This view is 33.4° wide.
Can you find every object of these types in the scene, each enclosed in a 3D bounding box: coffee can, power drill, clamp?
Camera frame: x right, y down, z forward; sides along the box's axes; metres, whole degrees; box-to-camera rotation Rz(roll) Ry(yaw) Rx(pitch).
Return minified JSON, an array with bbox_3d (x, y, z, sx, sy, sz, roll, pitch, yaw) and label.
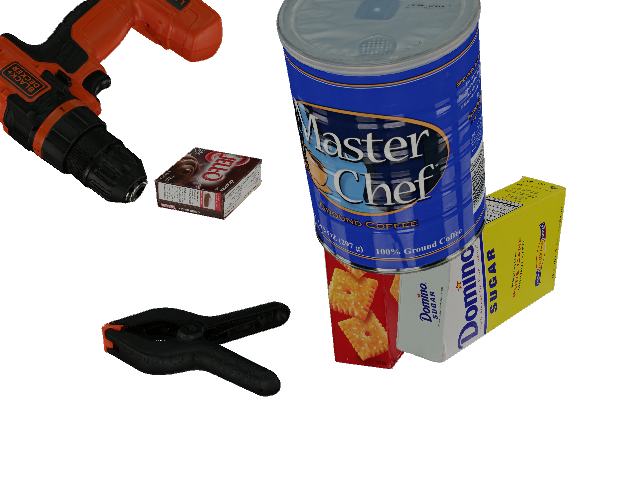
[{"bbox_3d":[0.038,-0.066,0.580,0.103,0.140,0.103,-6,42,5],"label":"coffee can"},{"bbox_3d":[-0.163,-0.131,0.832,0.187,0.184,0.057,-45,-11,-33],"label":"power drill"},{"bbox_3d":[-0.107,0.087,0.967,0.171,0.039,0.120,10,27,8],"label":"clamp"}]

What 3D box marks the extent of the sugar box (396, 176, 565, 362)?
[{"bbox_3d":[0.124,0.018,0.804,0.048,0.093,0.175,16,26,33],"label":"sugar box"}]

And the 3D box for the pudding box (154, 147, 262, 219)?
[{"bbox_3d":[-0.131,-0.069,1.262,0.090,0.039,0.113,10,31,17],"label":"pudding box"}]

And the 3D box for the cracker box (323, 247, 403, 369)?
[{"bbox_3d":[0.067,-0.003,1.080,0.072,0.214,0.164,6,24,24],"label":"cracker box"}]
